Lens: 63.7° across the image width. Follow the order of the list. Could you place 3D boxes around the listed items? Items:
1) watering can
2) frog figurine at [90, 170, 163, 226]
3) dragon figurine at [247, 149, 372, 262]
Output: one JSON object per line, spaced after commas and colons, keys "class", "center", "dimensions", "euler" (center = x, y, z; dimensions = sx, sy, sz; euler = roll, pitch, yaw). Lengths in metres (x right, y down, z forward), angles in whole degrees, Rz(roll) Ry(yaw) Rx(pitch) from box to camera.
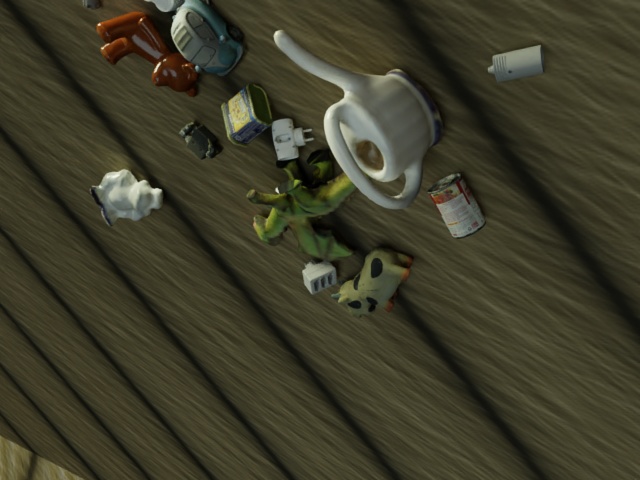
{"class": "watering can", "center": [0.082, -0.221, 0.859], "dimensions": [0.103, 0.228, 0.345], "euler": [-19, 106, 54]}
{"class": "frog figurine", "center": [-0.483, -0.116, 1.322], "dimensions": [0.159, 0.123, 0.136], "euler": [-16, 101, -4]}
{"class": "dragon figurine", "center": [0.003, -0.055, 1.088], "dimensions": [0.409, 0.125, 0.238], "euler": [-2, 132, 32]}
